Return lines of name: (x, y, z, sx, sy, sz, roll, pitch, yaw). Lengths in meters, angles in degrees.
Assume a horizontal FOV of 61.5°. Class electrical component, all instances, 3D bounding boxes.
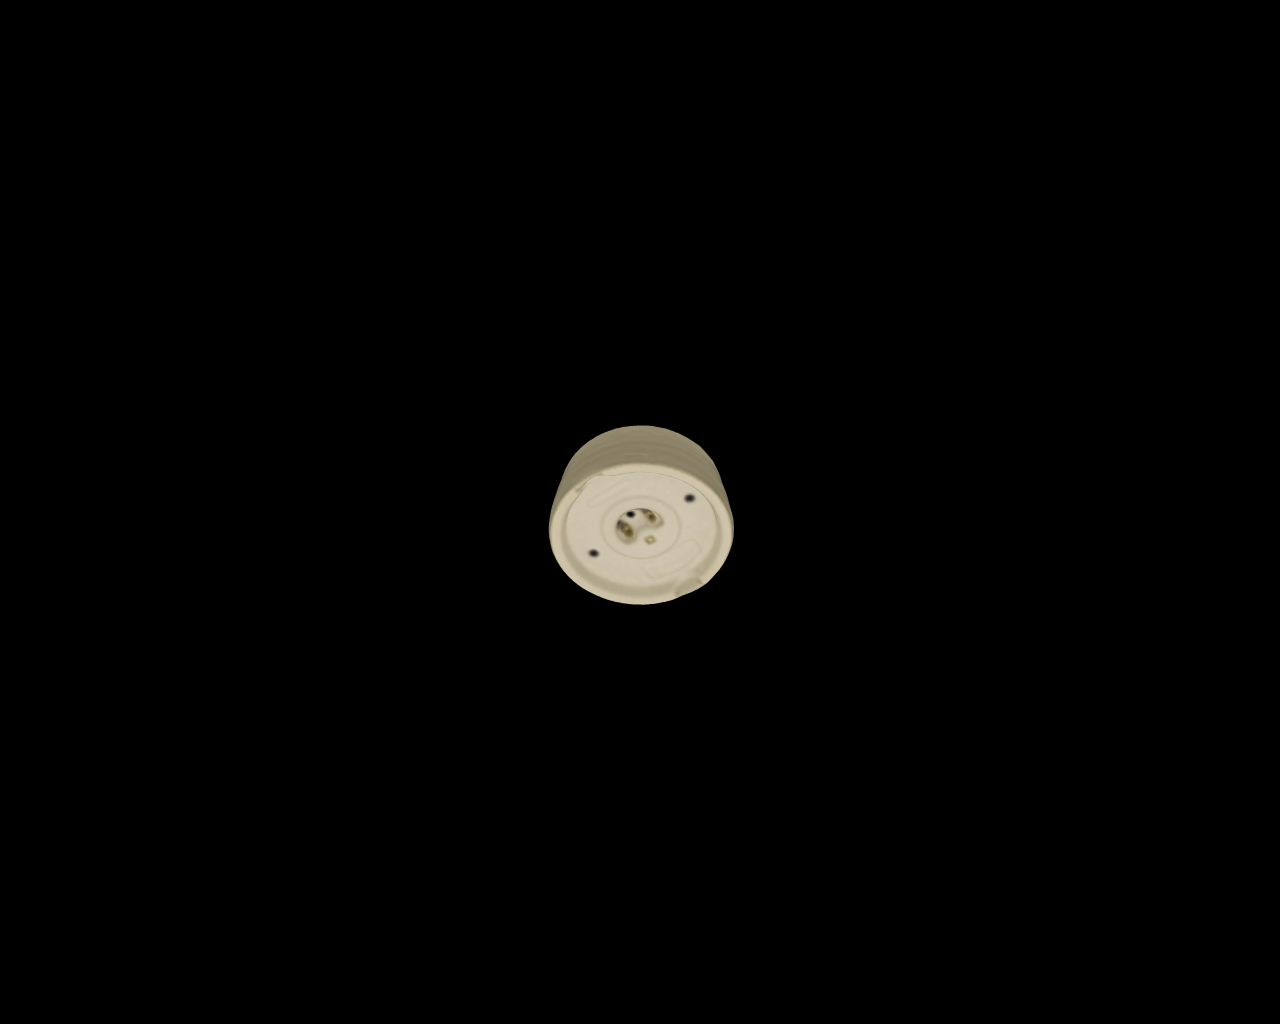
electrical component: (0.001, -0.003, 0.650, 0.108, 0.108, 0.060, 0, 37, 0)
